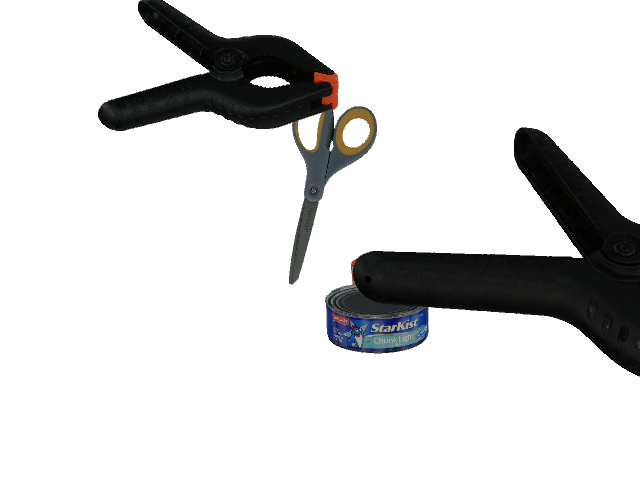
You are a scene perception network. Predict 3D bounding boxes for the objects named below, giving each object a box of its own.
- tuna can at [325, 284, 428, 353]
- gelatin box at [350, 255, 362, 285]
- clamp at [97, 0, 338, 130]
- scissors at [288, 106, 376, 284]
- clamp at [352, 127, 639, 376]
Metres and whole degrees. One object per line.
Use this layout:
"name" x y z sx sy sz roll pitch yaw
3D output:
"tuna can" 0.047 0.063 0.881 0.086 0.034 0.086 -1 15 0
"gelatin box" 0.078 0.068 1.335 0.073 0.089 0.030 13 31 30
"clamp" -0.072 -0.129 0.786 0.171 0.120 0.039 3 -26 -1
"scissors" 0.012 -0.057 1.081 0.096 0.202 0.016 -2 -11 -1
"clamp" 0.131 0.021 0.507 0.164 0.036 0.210 -32 48 -33
